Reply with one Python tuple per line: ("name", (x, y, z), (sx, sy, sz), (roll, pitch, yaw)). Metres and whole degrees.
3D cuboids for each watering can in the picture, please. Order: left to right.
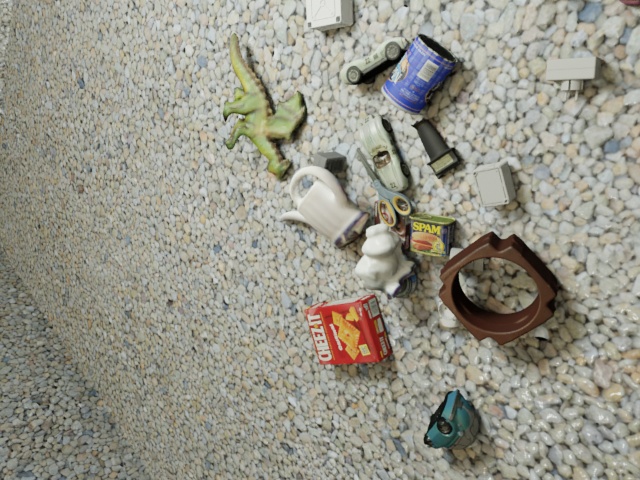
("watering can", (0.004, -0.068, 1.343), (0.225, 0.105, 0.342), (43, 154, 3))

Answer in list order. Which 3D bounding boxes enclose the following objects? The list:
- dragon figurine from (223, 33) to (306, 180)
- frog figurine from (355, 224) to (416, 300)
("dragon figurine", (-0.147, -0.369, 1.438), (0.243, 0.123, 0.405), (5, 105, 20))
("frog figurine", (0.135, 0.038, 1.191), (0.157, 0.138, 0.123), (54, 169, -22))
